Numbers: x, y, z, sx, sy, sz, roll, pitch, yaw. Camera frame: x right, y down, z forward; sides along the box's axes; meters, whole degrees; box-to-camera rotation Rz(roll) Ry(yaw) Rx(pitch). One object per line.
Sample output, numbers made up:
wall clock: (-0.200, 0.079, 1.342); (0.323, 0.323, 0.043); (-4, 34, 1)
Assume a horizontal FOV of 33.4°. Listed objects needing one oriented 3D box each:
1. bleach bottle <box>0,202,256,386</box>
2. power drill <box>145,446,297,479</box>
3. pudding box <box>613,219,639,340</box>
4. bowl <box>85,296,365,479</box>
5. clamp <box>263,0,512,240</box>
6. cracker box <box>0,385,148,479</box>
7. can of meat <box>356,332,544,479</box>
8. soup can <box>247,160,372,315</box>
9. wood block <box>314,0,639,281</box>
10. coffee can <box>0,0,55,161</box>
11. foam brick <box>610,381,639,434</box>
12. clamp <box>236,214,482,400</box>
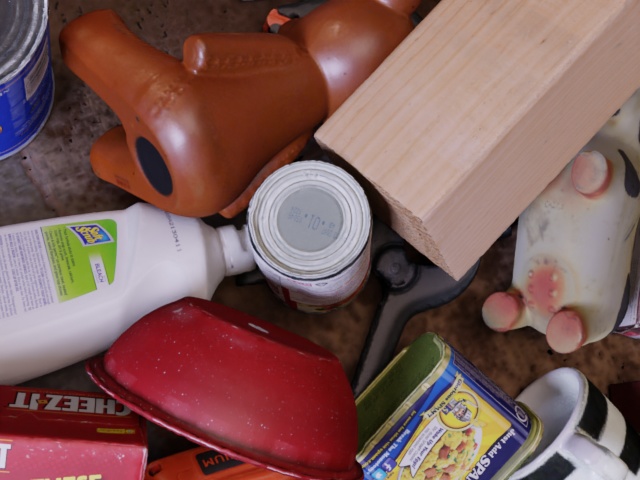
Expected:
bleach bottle: (-0.157, 0.036, 0.612); (0.250, 0.068, 0.102); (-12, 56, -16)
power drill: (-0.024, 0.187, 0.558); (0.184, 0.057, 0.188); (-8, 38, -37)
pudding box: (0.255, 0.019, 0.731); (0.090, 0.039, 0.113); (15, 75, -8)
bowl: (-0.041, 0.073, 0.575); (0.162, 0.162, 0.055); (22, 90, -8)
clamp: (0.060, -0.098, 0.708); (0.210, 0.036, 0.164); (13, 83, -8)
cracker box: (-0.181, 0.181, 0.546); (0.164, 0.072, 0.214); (6, 105, -12)
can of meat: (0.067, 0.117, 0.641); (0.084, 0.057, 0.102); (41, 93, -18)
soup can: (-0.004, 0.001, 0.606); (0.068, 0.102, 0.068); (-1, 76, 2)
wood block: (0.108, -0.091, 0.610); (0.206, 0.090, 0.090); (-47, 58, -4)
coffee can: (-0.202, -0.107, 0.595); (0.102, 0.140, 0.103); (2, 80, -13)
foam brick: (0.231, 0.114, 0.688); (0.053, 0.078, 0.051); (-3, 80, -16)
clamp: (0.035, 0.015, 0.674); (0.120, 0.039, 0.171); (44, 83, -7)
